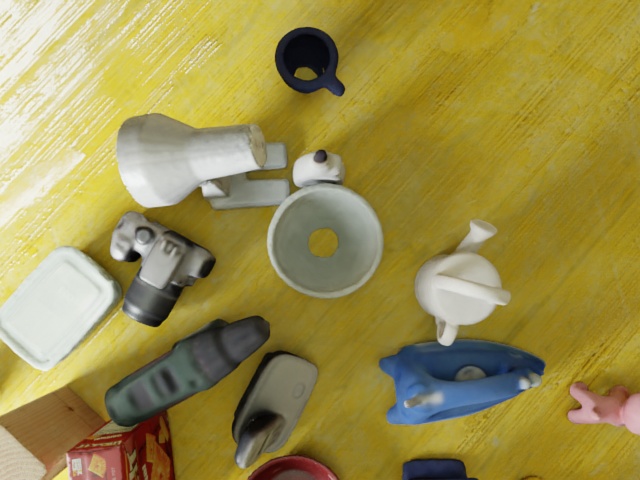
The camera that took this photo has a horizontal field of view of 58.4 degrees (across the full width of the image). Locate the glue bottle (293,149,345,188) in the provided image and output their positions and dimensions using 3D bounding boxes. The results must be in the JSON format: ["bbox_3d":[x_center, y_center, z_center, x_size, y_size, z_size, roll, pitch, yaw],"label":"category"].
[{"bbox_3d":[0.000,-0.104,0.807,0.078,0.173,0.037,0,86,-2],"label":"glue bottle"}]

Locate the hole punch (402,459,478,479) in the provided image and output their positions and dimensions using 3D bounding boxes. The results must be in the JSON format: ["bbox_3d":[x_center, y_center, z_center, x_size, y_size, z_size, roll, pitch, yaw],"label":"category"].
[{"bbox_3d":[0.176,0.379,0.827,0.108,0.091,0.101,-1,87,-2],"label":"hole punch"}]

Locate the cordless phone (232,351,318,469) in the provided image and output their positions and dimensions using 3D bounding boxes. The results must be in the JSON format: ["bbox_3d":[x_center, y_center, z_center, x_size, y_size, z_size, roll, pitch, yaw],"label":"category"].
[{"bbox_3d":[-0.064,0.231,0.779,0.094,0.185,0.148,24,86,0],"label":"cordless phone"}]

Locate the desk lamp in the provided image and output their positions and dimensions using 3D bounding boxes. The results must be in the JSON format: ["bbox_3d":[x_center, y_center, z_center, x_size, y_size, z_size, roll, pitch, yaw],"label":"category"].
[{"bbox_3d":[-0.146,-0.106,0.781,0.203,0.213,0.118,-5,87,-2],"label":"desk lamp"}]

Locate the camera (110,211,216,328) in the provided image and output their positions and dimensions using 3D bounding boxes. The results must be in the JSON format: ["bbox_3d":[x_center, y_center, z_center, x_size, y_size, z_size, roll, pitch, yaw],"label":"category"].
[{"bbox_3d":[-0.244,0.046,0.825,0.143,0.100,0.137,28,86,0],"label":"camera"}]

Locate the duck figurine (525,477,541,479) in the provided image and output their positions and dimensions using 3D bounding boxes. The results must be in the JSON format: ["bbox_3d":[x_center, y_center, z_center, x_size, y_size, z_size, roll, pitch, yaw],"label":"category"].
[{"bbox_3d":[0.334,0.409,0.834,0.077,0.086,0.104,-24,88,-3],"label":"duck figurine"}]

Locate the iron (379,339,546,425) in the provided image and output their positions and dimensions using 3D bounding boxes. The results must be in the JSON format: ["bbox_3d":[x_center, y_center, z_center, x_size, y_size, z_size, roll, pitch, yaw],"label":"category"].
[{"bbox_3d":[0.221,0.202,0.814,0.258,0.141,0.119,-9,87,-3],"label":"iron"}]

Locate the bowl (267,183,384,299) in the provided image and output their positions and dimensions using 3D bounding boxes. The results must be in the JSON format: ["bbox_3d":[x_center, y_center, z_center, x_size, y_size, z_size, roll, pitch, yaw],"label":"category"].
[{"bbox_3d":[0.008,0.003,0.851,0.167,0.074,0.167,0,87,-2],"label":"bowl"}]

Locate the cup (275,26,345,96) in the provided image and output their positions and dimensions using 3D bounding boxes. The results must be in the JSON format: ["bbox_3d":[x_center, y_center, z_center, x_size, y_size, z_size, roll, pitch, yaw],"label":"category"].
[{"bbox_3d":[-0.010,-0.248,0.855,0.118,0.095,0.092,42,86,1],"label":"cup"}]

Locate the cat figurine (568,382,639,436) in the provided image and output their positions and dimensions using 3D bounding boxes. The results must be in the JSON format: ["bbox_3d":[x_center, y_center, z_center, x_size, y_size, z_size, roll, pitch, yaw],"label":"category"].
[{"bbox_3d":[0.445,0.251,0.832,0.128,0.117,0.067,1,86,-2],"label":"cat figurine"}]

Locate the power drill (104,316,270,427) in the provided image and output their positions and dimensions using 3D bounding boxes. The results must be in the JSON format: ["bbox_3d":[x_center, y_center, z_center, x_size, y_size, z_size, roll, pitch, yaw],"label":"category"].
[{"bbox_3d":[-0.163,0.161,0.767,0.229,0.208,0.075,-31,88,-4],"label":"power drill"}]

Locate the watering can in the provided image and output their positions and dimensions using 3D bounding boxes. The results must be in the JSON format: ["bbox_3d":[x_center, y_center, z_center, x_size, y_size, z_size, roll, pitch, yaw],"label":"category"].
[{"bbox_3d":[0.198,0.059,0.795,0.101,0.194,0.173,-5,87,-2],"label":"watering can"}]
